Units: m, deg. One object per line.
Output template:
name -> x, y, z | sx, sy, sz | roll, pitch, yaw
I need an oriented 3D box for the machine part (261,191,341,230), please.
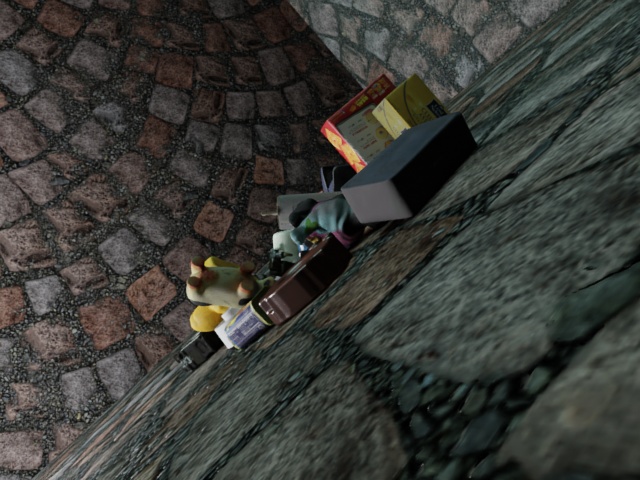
machine part -> -0.006, -0.065, 1.165 | 0.243, 0.079, 0.079 | -3, 6, 1

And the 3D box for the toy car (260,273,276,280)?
toy car -> -0.095, 0.093, 1.276 | 0.089, 0.053, 0.202 | -21, 3, -7

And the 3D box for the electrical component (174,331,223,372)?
electrical component -> -0.275, 0.246, 1.307 | 0.115, 0.058, 0.134 | -37, 5, 27

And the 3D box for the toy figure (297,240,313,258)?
toy figure -> -0.004, -0.001, 1.232 | 0.082, 0.089, 0.180 | -43, 12, 17

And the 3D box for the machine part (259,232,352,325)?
machine part -> -0.026, 0.064, 0.908 | 0.179, 0.056, 0.179 | -43, 4, 4

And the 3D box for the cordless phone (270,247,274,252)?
cordless phone -> -0.035, 0.022, 1.420 | 0.146, 0.088, 0.184 | -43, 15, -27

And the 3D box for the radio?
radio -> 0.147, -0.119, 0.889 | 0.131, 0.073, 0.229 | -9, 27, 51

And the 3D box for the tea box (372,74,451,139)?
tea box -> 0.196, -0.221, 1.038 | 0.098, 0.169, 0.068 | -45, 3, -21

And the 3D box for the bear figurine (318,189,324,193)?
bear figurine -> -0.013, -0.056, 1.587 | 0.120, 0.132, 0.196 | -42, 10, -20

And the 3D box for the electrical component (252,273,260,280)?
electrical component -> -0.175, 0.133, 1.435 | 0.048, 0.075, 0.119 | -42, 0, 0

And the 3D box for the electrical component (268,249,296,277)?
electrical component -> -0.055, 0.051, 1.050 | 0.078, 0.102, 0.045 | -11, 66, 65

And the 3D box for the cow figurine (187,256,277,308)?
cow figurine -> -0.160, 0.101, 1.044 | 0.127, 0.195, 0.085 | 112, 159, -51

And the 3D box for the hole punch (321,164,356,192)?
hole punch -> 0.066, -0.133, 1.318 | 0.142, 0.115, 0.092 | -9, 17, -24

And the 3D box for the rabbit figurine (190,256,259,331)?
rabbit figurine -> -0.227, 0.138, 1.231 | 0.173, 0.122, 0.162 | -53, -33, 15

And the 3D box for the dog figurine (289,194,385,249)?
dog figurine -> 0.055, -0.057, 1.026 | 0.219, 0.108, 0.192 | -36, 23, 12
